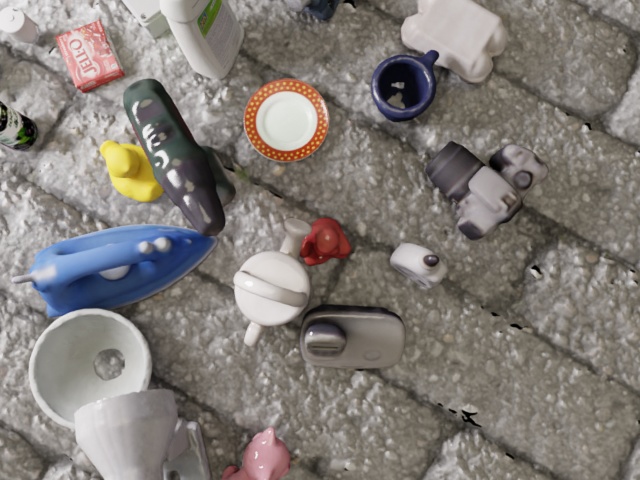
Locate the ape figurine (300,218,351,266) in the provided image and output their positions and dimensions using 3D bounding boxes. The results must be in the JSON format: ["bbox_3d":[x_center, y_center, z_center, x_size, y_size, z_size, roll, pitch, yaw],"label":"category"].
[{"bbox_3d":[0.008,0.003,0.819,0.078,0.092,0.076,20,85,2],"label":"ape figurine"}]

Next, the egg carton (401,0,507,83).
[{"bbox_3d":[0.202,-0.308,0.861,0.150,0.069,0.107,32,85,3],"label":"egg carton"}]

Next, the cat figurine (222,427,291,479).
[{"bbox_3d":[-0.085,0.314,0.777,0.067,0.118,0.128,38,86,4],"label":"cat figurine"}]

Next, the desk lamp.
[{"bbox_3d":[-0.215,0.285,0.731,0.118,0.213,0.203,-16,84,-1],"label":"desk lamp"}]

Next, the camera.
[{"bbox_3d":[0.232,-0.092,0.824,0.137,0.101,0.143,43,86,4],"label":"camera"}]

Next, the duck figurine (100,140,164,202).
[{"bbox_3d":[-0.276,-0.104,0.833,0.104,0.086,0.077,44,86,4],"label":"duck figurine"}]

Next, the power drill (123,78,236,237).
[{"bbox_3d":[-0.176,-0.096,0.771,0.075,0.208,0.229,-31,85,-3],"label":"power drill"}]

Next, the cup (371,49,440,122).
[{"bbox_3d":[0.126,-0.221,0.840,0.091,0.095,0.118,42,86,4],"label":"cup"}]

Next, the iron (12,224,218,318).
[{"bbox_3d":[-0.278,0.028,0.793,0.258,0.141,0.119,-17,84,-1],"label":"iron"}]

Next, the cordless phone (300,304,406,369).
[{"bbox_3d":[0.044,0.133,0.760,0.147,0.185,0.094,-1,84,0],"label":"cordless phone"}]

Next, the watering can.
[{"bbox_3d":[-0.062,0.057,0.763,0.101,0.194,0.173,1,84,1],"label":"watering can"}]

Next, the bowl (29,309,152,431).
[{"bbox_3d":[-0.313,0.180,0.811,0.167,0.075,0.167,0,84,0],"label":"bowl"}]

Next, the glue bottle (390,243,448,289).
[{"bbox_3d":[0.140,0.033,0.776,0.078,0.173,0.037,35,86,4],"label":"glue bottle"}]

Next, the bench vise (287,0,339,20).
[{"bbox_3d":[0.027,-0.420,0.796,0.121,0.219,0.207,12,85,2],"label":"bench vise"}]
